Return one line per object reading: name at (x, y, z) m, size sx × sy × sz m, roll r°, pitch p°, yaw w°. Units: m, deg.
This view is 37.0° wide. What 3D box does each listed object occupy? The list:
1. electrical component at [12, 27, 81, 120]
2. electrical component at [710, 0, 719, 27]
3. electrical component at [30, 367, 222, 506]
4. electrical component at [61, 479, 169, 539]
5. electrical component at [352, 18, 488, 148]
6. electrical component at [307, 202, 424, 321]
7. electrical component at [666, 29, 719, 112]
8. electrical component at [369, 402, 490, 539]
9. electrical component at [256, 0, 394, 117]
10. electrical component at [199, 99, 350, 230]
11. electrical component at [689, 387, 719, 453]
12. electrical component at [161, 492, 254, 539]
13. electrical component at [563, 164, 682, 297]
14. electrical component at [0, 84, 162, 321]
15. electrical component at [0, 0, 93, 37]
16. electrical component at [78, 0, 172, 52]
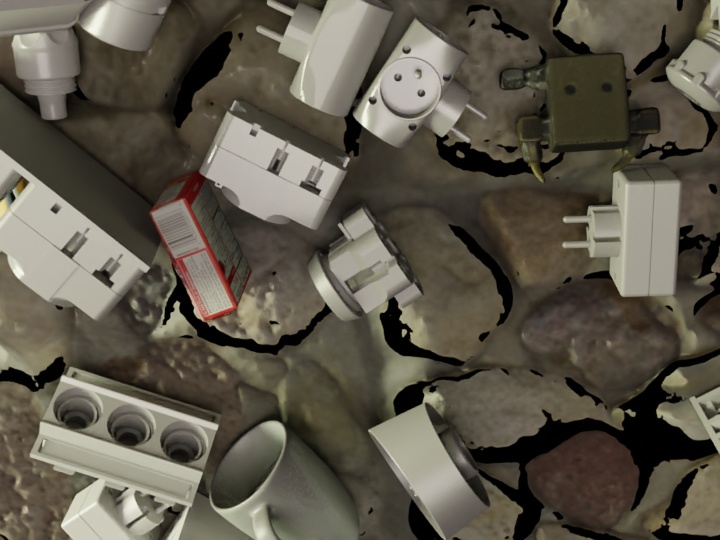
electrical component at (-0.211, -0.134, 0.730) m, size 0.043 × 0.043 × 0.062 m, roll 0°, pitch 111°, yaw 2°
electrical component at (0.248, -0.193, 0.673) m, size 0.042 × 0.063 × 0.081 m, roll 2°, pitch 69°, yaw 2°
electrical component at (-0.176, 0.131, 0.813) m, size 0.121 × 0.078 × 0.063 m, roll 18°, pitch 139°, yaw -5°
electrical component at (-0.181, 0.193, 0.849) m, size 0.077 × 0.047 × 0.065 m, roll -34°, pitch 105°, yaw 12°
electrical component at (0.048, -0.116, 0.726) m, size 0.079 × 0.044 × 0.077 m, roll 32°, pitch 108°, yaw -9°
electrical component at (0.000, 0.000, 0.765) m, size 0.057 × 0.058 × 0.078 m, roll -33°, pitch 106°, yaw 10°
electrical component at (0.238, -0.139, 0.711) m, size 0.048 × 0.048 × 0.062 m, roll 35°, pitch 102°, yaw -10°
electrical component at (0.051, 0.150, 0.800) m, size 0.064 × 0.099 × 0.099 m, roll -33°, pitch 106°, yaw 7°
electrical component at (-0.029, -0.153, 0.716) m, size 0.079 × 0.043 × 0.077 m, roll 24°, pitch 109°, yaw -6°
electrical component at (-0.060, -0.070, 0.745) m, size 0.089 × 0.050 × 0.055 m, roll 26°, pitch 109°, yaw -7°
electrical component at (0.324, 0.176, 0.792) m, size 0.060 × 0.105 × 0.186 m, roll -30°, pitch 107°, yaw 12°
electrical component at (-0.089, 0.255, 0.846) m, size 0.150 × 0.089 × 0.061 m, roll 32°, pitch 108°, yaw -9°
electrical component at (0.180, -0.027, 0.753) m, size 0.076 × 0.047 × 0.083 m, roll -2°, pitch 110°, yaw 3°
electrical component at (-0.224, -0.055, 0.710) m, size 0.186 × 0.105 × 0.060 m, roll 40°, pitch 103°, yaw -15°
electrical component at (-0.220, -0.205, 0.667) m, size 0.078 × 0.057 × 0.113 m, roll -16°, pitch 91°, yaw -35°
electrical component at (-0.154, -0.176, 0.708) m, size 0.055 × 0.055 × 0.047 m, roll 24°, pitch 113°, yaw -7°
